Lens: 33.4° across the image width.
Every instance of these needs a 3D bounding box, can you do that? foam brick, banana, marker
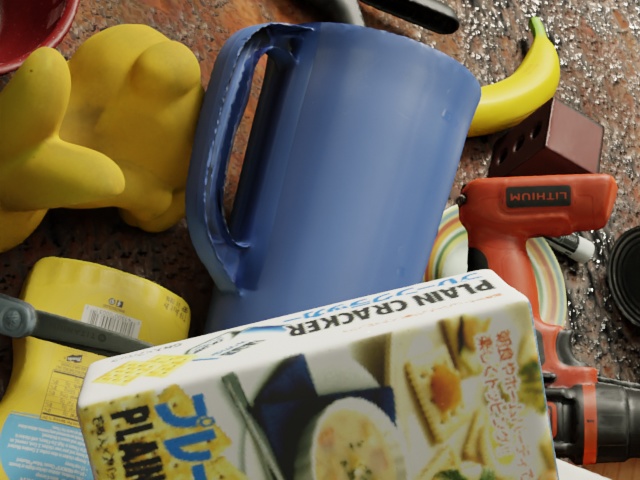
[{"bbox_3d":[0.172,-0.063,0.821,0.051,0.053,0.078,26,-34,-16],"label":"foam brick"},{"bbox_3d":[0.139,-0.118,0.855,0.197,0.070,0.037,-33,-22,-38],"label":"banana"},{"bbox_3d":[0.160,-0.014,0.827,0.121,0.020,0.020,26,-8,-18],"label":"marker"}]

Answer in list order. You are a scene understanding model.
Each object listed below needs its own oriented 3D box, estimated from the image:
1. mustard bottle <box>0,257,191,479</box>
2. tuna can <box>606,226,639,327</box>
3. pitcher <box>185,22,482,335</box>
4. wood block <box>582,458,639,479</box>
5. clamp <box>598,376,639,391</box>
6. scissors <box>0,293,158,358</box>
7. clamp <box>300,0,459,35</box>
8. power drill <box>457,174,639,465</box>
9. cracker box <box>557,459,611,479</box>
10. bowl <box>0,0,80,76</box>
[{"bbox_3d":[-0.134,0.109,0.575,0.096,0.191,0.058,20,-31,-20],"label":"mustard bottle"},{"bbox_3d":[0.268,0.028,0.830,0.033,0.086,0.086,-13,8,-36],"label":"tuna can"},{"bbox_3d":[-0.004,0.001,0.626,0.149,0.243,0.145,15,-11,5],"label":"pitcher"},{"bbox_3d":[0.199,0.241,0.671,0.090,0.206,0.090,4,-37,26],"label":"wood block"},{"bbox_3d":[0.305,0.126,0.781,0.165,0.210,0.036,-36,2,11],"label":"clamp"},{"bbox_3d":[-0.172,0.054,0.553,0.202,0.096,0.016,30,4,3],"label":"scissors"},{"bbox_3d":[0.029,-0.196,0.821,0.120,0.171,0.039,-33,-3,-38],"label":"clamp"},{"bbox_3d":[0.160,0.052,0.701,0.184,0.187,0.057,0,-14,9],"label":"power drill"},{"bbox_3d":[0.103,0.202,0.599,0.214,0.072,0.164,18,51,23],"label":"cracker box"},{"bbox_3d":[-0.229,-0.157,0.642,0.161,0.162,0.055,0,-22,-30],"label":"bowl"}]
